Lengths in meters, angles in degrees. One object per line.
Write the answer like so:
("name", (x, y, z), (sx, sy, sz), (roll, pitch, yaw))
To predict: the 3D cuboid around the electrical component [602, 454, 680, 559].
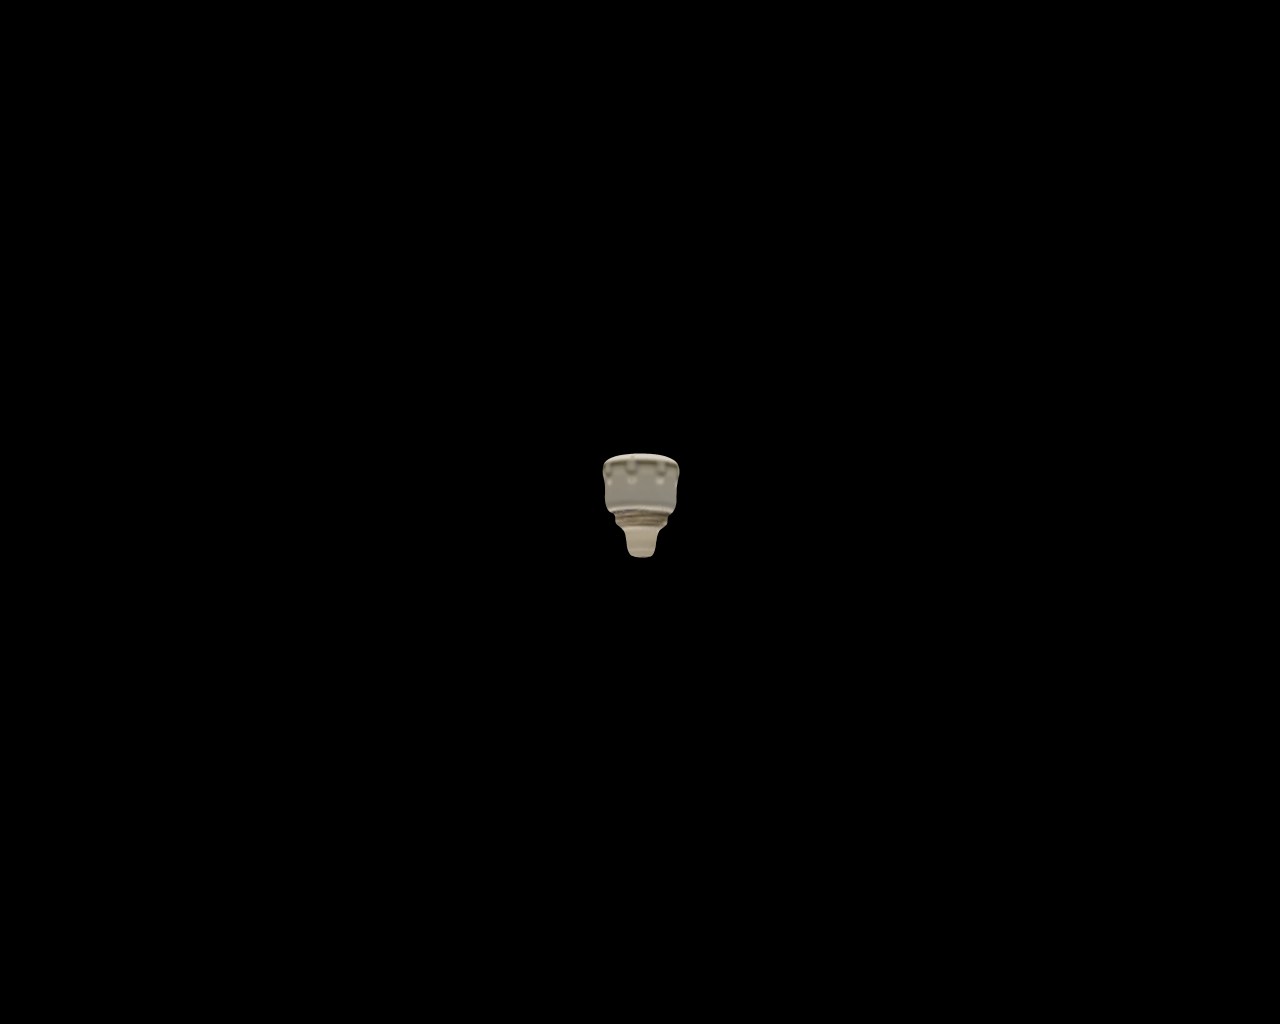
("electrical component", (0.001, -0.003, 0.650), (0.048, 0.062, 0.048), (0, -7, 0))
